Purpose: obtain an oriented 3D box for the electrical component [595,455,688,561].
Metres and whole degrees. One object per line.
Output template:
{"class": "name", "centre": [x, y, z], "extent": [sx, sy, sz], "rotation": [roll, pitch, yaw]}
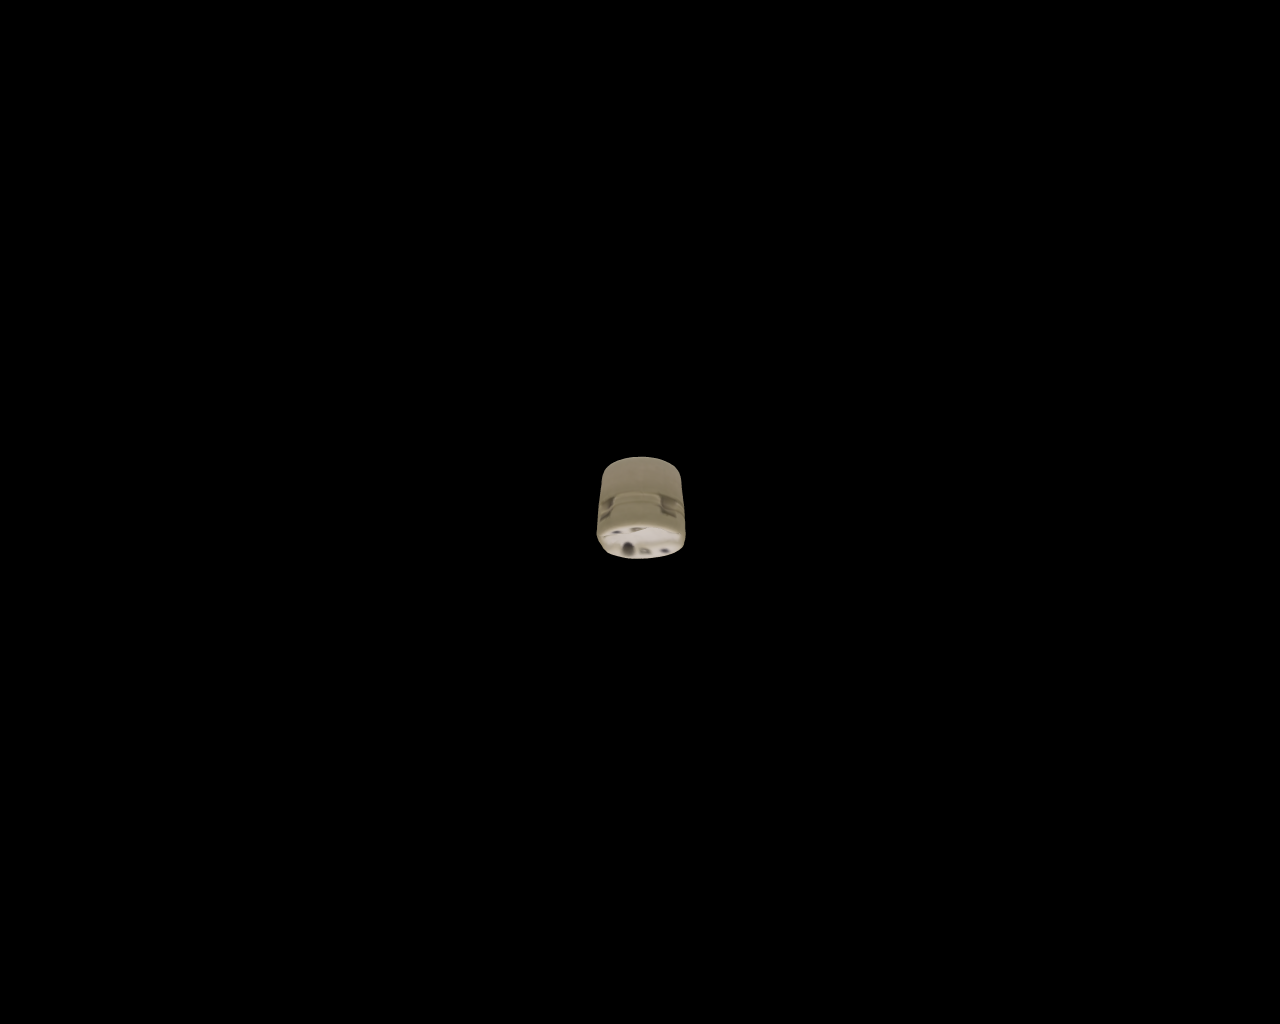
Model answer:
{"class": "electrical component", "centre": [0.001, -0.003, 0.650], "extent": [0.055, 0.047, 0.055], "rotation": [0, -26, 0]}
